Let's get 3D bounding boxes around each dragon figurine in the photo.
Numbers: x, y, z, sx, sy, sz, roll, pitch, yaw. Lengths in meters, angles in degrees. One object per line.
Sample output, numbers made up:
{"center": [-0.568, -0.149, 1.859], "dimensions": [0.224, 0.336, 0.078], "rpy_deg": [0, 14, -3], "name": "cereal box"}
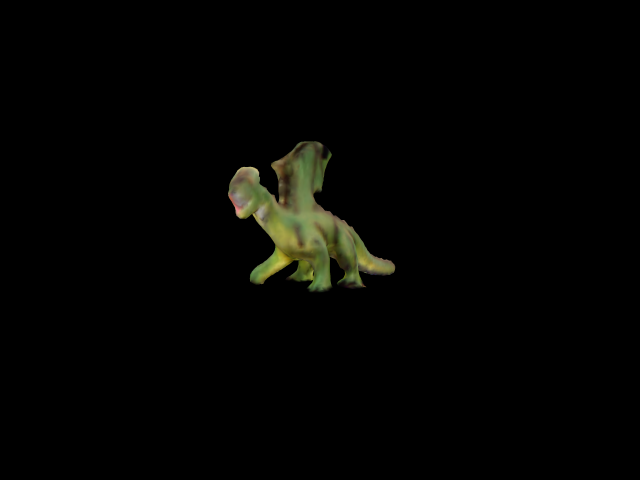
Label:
{"center": [0.003, -0.043, 0.850], "dimensions": [0.122, 0.243, 0.411], "rpy_deg": [0, 2, 39], "name": "dragon figurine"}
